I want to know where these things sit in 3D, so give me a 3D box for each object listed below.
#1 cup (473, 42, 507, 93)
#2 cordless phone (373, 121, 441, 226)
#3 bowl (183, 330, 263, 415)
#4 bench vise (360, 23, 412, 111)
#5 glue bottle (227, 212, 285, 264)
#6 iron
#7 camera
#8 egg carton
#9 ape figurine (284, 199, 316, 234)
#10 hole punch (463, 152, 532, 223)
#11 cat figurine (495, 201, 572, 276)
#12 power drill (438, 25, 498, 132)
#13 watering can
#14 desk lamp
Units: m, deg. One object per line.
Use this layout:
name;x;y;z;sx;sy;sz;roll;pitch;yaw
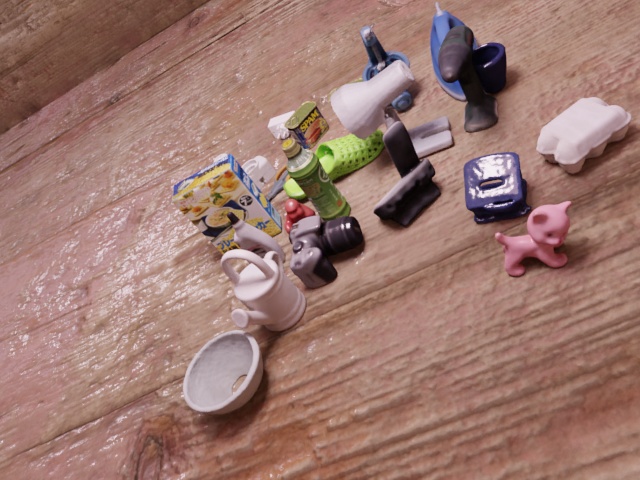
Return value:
cup;0.365;-0.373;1.279;0.117;0.095;0.092;-10;46;30
cordless phone;0.147;-0.132;1.132;0.148;0.186;0.093;-47;40;-11
bowl;-0.167;0.258;1.069;0.167;0.075;0.167;-21;41;20
bench vise;0.137;-0.441;1.419;0.121;0.220;0.206;-40;39;-3
glue bottle;-0.149;-0.001;1.234;0.078;0.174;0.037;-26;40;14
iron;0.312;-0.456;1.365;0.118;0.142;0.258;-19;42;21
camera;0.011;0.004;1.166;0.136;0.101;0.143;-18;42;22
egg carton;0.474;-0.192;1.036;0.150;0.070;0.107;-38;39;-1
ape figurine;-0.049;-0.053;1.277;0.077;0.092;0.076;-18;42;22
hole punch;0.319;-0.095;1.040;0.108;0.091;0.101;-10;46;30
cat figurine;0.344;-0.010;0.914;0.127;0.118;0.067;-17;43;23
power drill;0.305;-0.335;1.195;0.075;0.209;0.229;-13;44;27
watering can;-0.116;0.091;1.101;0.100;0.195;0.172;-24;40;16
desk lamp;0.155;-0.275;1.245;0.203;0.214;0.118;-20;42;20
